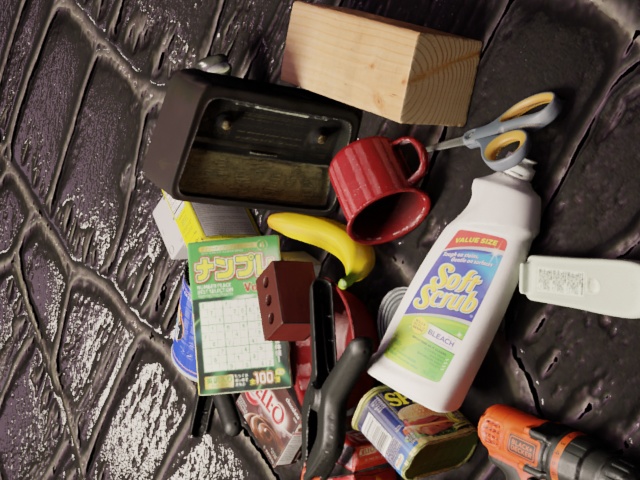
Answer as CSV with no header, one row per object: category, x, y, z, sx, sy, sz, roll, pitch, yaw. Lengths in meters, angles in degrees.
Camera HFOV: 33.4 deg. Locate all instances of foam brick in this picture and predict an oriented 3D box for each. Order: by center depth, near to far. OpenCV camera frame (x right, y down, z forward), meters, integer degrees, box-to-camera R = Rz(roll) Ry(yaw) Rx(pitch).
foam brick,-0.035,0.067,1.184,0.053,0.051,0.078,131,136,-52

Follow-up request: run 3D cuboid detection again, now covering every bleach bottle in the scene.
bleach bottle,0.137,0.033,1.022,0.103,0.068,0.251,28,102,28

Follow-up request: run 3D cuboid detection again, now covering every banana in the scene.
banana,0.010,0.002,1.201,0.198,0.069,0.037,37,125,56

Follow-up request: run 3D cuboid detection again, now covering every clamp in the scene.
clamp,0.006,0.152,1.107,0.165,0.036,0.210,-117,34,-60
clamp,-0.139,0.184,1.419,0.120,0.039,0.171,-1,90,51

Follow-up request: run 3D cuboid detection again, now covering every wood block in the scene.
wood block,0.058,-0.187,1.116,0.206,0.090,0.090,28,112,48

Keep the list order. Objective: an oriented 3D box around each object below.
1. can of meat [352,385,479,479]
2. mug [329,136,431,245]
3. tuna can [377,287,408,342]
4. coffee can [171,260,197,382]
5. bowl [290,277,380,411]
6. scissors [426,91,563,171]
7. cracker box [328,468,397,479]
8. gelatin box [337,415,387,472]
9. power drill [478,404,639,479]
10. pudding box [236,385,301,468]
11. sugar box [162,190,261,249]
can of meat,0.098,0.190,1.070,0.084,0.101,0.057,45,126,39
mug,0.066,-0.062,1.116,0.117,0.093,0.081,-43,53,31
tuna can,0.100,0.091,1.116,0.086,0.033,0.086,2,93,52
coffee can,-0.127,0.096,1.328,0.103,0.102,0.140,51,141,38
bowl,0.024,0.122,1.183,0.162,0.055,0.162,-177,90,-65
scissors,0.148,-0.087,1.028,0.202,0.016,0.096,-23,32,48
cracker box,0.011,0.352,1.209,0.214,0.071,0.164,-24,74,49
gelatin box,0.038,0.220,1.167,0.089,0.073,0.030,13,104,52
power drill,0.209,0.259,0.967,0.185,0.057,0.188,19,103,54
pudding box,-0.051,0.206,1.308,0.114,0.039,0.090,52,128,36
sugar box,-0.150,-0.055,1.384,0.048,0.093,0.176,-56,50,37
